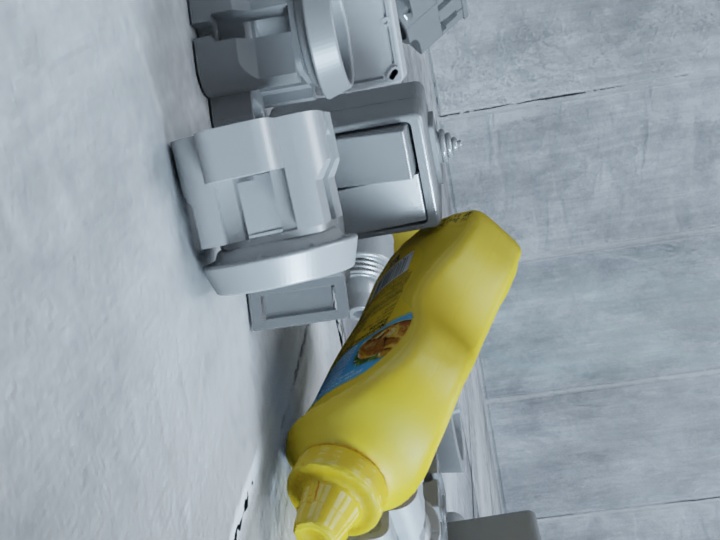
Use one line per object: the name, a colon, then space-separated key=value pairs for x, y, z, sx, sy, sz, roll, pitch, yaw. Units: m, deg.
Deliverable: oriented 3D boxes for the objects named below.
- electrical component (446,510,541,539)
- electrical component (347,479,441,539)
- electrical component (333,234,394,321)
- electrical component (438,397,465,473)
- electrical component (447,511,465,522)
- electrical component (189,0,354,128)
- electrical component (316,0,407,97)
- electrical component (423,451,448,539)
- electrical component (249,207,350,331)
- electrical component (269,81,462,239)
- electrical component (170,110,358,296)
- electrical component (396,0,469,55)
electrical component: x=0.058 y=0.201 z=0.618 sx=0.056 sy=0.109 sz=0.108 roll=-91 pitch=170 yaw=-60
electrical component: x=0.008 y=0.120 z=0.531 sx=0.078 sy=0.058 sz=0.057 roll=-89 pitch=165 yaw=-53
electrical component: x=0.000 y=0.000 z=0.659 sx=0.043 sy=0.043 sz=0.062 roll=69 pitch=16 yaw=-58
electrical component: x=0.036 y=0.091 z=0.756 sx=0.108 sy=0.060 sz=0.108 roll=-9 pitch=90 yaw=-83
electrical component: x=0.054 y=0.218 z=0.751 sx=0.095 sy=0.059 sz=0.053 roll=-88 pitch=167 yaw=-56
electrical component: x=-0.035 y=-0.098 z=0.452 sx=0.058 sy=0.057 sz=0.078 roll=29 pitch=53 yaw=-81
electrical component: x=-0.006 y=-0.172 z=0.739 sx=0.061 sy=0.062 sz=0.096 roll=-68 pitch=149 yaw=-75
electrical component: x=0.018 y=0.130 z=0.597 sx=0.066 sy=0.055 sz=0.048 roll=-87 pitch=166 yaw=-56
electrical component: x=-0.029 y=-0.015 z=0.471 sx=0.064 sy=0.042 sz=0.081 roll=54 pitch=28 yaw=-81
electrical component: x=0.003 y=-0.052 z=0.538 sx=0.061 sy=0.096 sz=0.061 roll=-83 pitch=162 yaw=-64
electrical component: x=-0.033 y=-0.024 z=0.390 sx=0.078 sy=0.058 sz=0.057 roll=-45 pitch=123 yaw=-80
electrical component: x=0.017 y=-0.253 z=0.817 sx=0.105 sy=0.060 sz=0.186 roll=46 pitch=-5 yaw=20
